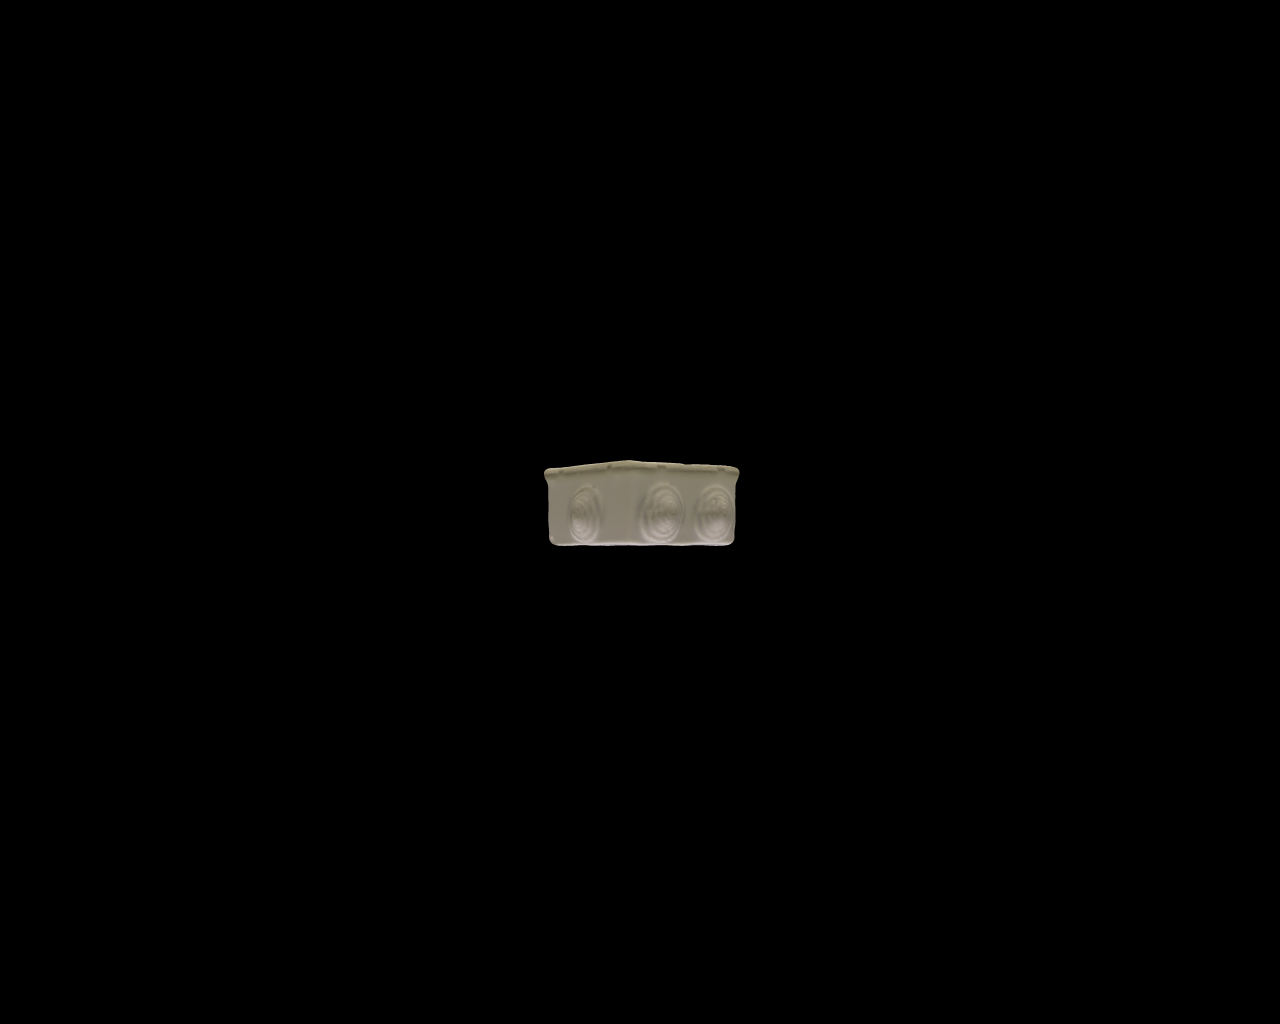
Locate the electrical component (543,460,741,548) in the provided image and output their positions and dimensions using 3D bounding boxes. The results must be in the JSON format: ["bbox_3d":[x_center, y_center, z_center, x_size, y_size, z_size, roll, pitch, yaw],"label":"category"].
[{"bbox_3d":[0.001,-0.003,0.650,0.100,0.048,0.099,2,-2,-40],"label":"electrical component"}]
